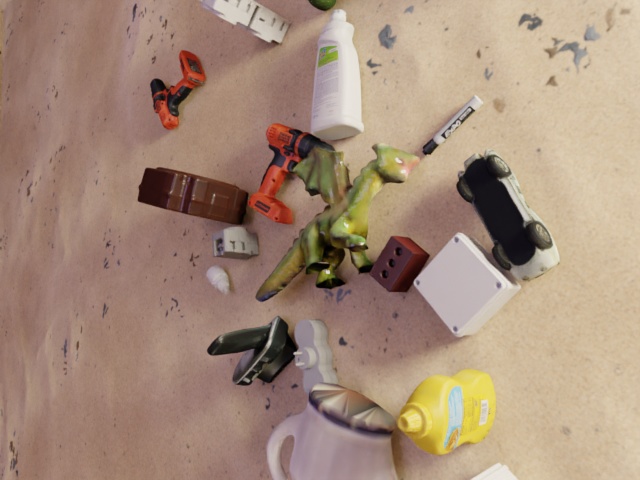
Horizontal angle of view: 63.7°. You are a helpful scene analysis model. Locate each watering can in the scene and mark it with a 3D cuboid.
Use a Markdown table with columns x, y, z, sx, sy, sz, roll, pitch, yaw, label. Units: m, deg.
| x | y | z | sx | sy | sz | roll | pitch | yaw | label |
| --- | --- | --- | --- | --- | --- | --- | --- | --- | --- |
| 0.064 | 0.364 | 0.806 | 0.349 | 0.104 | 0.224 | 17 | 95 | 30 | watering can |

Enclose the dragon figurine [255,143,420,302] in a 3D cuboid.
| x | y | z | sx | sy | sz | roll | pitch | yaw | label |
| --- | --- | --- | --- | --- | --- | --- | --- | --- | --- |
| 0.003 | -0.047 | 0.931 | 0.406 | 0.121 | 0.247 | -22 | 64 | 36 | dragon figurine |
